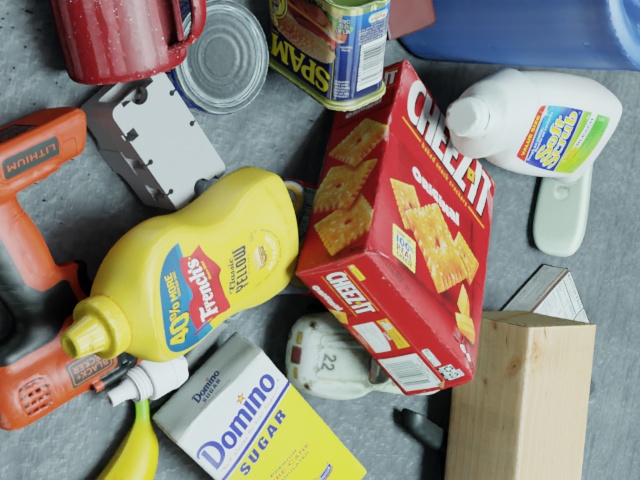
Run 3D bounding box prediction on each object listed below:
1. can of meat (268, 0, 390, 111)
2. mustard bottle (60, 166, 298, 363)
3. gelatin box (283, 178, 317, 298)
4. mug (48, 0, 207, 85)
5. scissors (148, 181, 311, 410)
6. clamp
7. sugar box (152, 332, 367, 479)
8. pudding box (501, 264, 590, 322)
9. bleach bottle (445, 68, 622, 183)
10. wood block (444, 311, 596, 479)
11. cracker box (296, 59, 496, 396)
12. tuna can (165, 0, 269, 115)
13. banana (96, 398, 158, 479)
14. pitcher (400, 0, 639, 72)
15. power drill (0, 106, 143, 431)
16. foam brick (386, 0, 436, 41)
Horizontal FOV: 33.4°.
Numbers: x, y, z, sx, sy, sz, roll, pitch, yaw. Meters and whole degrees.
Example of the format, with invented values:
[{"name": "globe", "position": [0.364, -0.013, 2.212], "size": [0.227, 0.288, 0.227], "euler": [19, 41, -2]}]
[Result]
[{"name": "can of meat", "position": [0.005, -0.158, 0.785], "size": [0.057, 0.102, 0.084], "euler": [-27, 140, -30]}, {"name": "mustard bottle", "position": [-0.094, 0.027, 0.711], "size": [0.191, 0.058, 0.096], "euler": [-33, 132, -43]}, {"name": "gelatin box", "position": [-0.006, 0.001, 0.866], "size": [0.073, 0.030, 0.089], "euler": [15, 88, -38]}, {"name": "mug", "position": [-0.123, -0.150, 0.694], "size": [0.093, 0.117, 0.081], "euler": [-42, 129, -53]}, {"name": "scissors", "position": [-0.049, 0.053, 0.819], "size": [0.096, 0.016, 0.202], "euler": [25, 87, -18]}, {"name": "clamp", "position": [0.145, 0.189, 1.016], "size": [0.120, 0.039, 0.171], "euler": [-39, 122, -22]}, {"name": "sugar box", "position": [-0.042, 0.161, 0.832], "size": [0.093, 0.048, 0.176], "euler": [-46, 131, -11]}, {"name": "pudding box", "position": [0.219, 0.093, 1.062], "size": [0.113, 0.039, 0.090], "euler": [-43, 120, -29]}, {"name": "bleach bottle", "position": [0.175, -0.097, 0.918], "size": [0.250, 0.068, 0.103], "euler": [-8, 135, -55]}, {"name": "wood block", "position": [0.175, 0.172, 0.956], "size": [0.090, 0.090, 0.206], "euler": [2, 94, -36]}, {"name": "cracker box", "position": [0.070, -0.012, 0.845], "size": [0.164, 0.072, 0.213], "euler": [49, 39, -34]}, {"name": "tuna can", "position": [-0.080, -0.134, 0.781], "size": [0.085, 0.034, 0.086], "euler": [-7, 101, -39]}, {"name": "banana", "position": [-0.180, 0.193, 0.750], "size": [0.197, 0.037, 0.069], "euler": [-40, 90, -32]}, {"name": "pitcher", "position": [0.166, -0.205, 0.836], "size": [0.144, 0.243, 0.149], "euler": [-4, 99, -39]}, {"name": "power drill", "position": [-0.167, 0.010, 0.716], "size": [0.184, 0.057, 0.187], "euler": [-33, 115, -38]}, {"name": "foam brick", "position": [0.043, -0.189, 0.846], "size": [0.052, 0.078, 0.051], "euler": [-27, 114, -34]}]
